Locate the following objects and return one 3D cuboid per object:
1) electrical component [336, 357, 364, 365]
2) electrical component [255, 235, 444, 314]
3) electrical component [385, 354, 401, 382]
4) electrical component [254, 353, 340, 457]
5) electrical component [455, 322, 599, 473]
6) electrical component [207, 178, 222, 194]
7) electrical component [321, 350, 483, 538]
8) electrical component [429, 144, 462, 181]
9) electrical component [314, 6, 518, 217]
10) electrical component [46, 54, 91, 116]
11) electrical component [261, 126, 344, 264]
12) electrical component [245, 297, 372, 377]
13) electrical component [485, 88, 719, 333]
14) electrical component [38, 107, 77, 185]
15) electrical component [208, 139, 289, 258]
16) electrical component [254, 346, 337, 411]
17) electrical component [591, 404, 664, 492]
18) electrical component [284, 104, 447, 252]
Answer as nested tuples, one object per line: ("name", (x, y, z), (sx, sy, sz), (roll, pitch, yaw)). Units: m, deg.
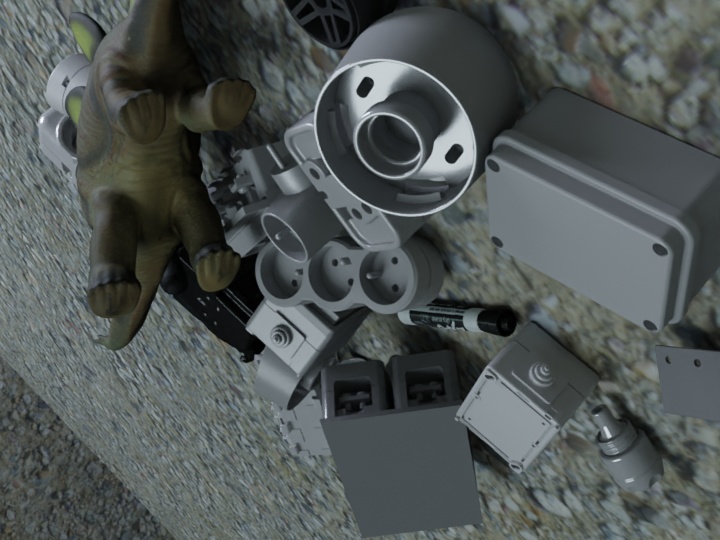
("electrical component", (0.016, 0.124, 0.973), (0.079, 0.043, 0.077), (8, 137, 43))
("electrical component", (0.000, 0.000, 0.779), (0.138, 0.074, 0.052), (2, 96, 34))
("electrical component", (0.035, 0.099, 0.906), (0.040, 0.040, 0.078), (31, 151, 31))
("electrical component", (-0.052, 0.128, 1.050), (0.079, 0.063, 0.121), (-5, 140, 8))
("electrical component", (0.116, 0.082, 0.729), (0.062, 0.061, 0.096), (40, 148, 13))
("electrical component", (-0.129, -0.046, 0.926), (0.045, 0.055, 0.045), (36, 154, 21))
("electrical component", (0.037, 0.143, 0.877), (0.105, 0.060, 0.186), (-8, 139, 5))
("electrical component", (0.042, -0.086, 0.602), (0.040, 0.040, 0.078), (19, 144, 46))
("electrical component", (0.027, -0.080, 0.563), (0.099, 0.064, 0.099), (14, 129, 19))
("electrical component", (-0.236, -0.153, 0.936), (0.047, 0.055, 0.055), (33, 153, 19))
("electrical component", (-0.034, -0.059, 0.725), (0.043, 0.077, 0.079), (5, 133, 57))
("electrical component", (-0.039, 0.035, 0.852), (0.062, 0.096, 0.061), (42, 119, 10))
("electrical component", (0.123, -0.030, 0.539), (0.113, 0.057, 0.078), (32, 152, 30))
("electrical component", (-0.261, -0.117, 1.032), (0.095, 0.054, 0.059), (44, 156, 5))
("electrical component", (-0.073, -0.053, 0.811), (0.063, 0.079, 0.121), (68, 156, 4))
("electrical component", (-0.058, 0.072, 0.950), (0.064, 0.099, 0.099), (34, 154, 11))
("electrical component", (0.174, 0.116, 0.714), (0.061, 0.035, 0.035), (55, 155, -13))
("electrical component", (0.008, -0.067, 0.666), (0.095, 0.059, 0.054), (54, 155, -17))
